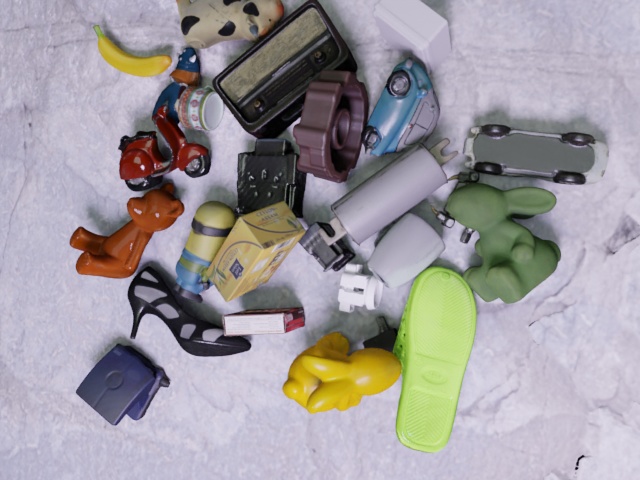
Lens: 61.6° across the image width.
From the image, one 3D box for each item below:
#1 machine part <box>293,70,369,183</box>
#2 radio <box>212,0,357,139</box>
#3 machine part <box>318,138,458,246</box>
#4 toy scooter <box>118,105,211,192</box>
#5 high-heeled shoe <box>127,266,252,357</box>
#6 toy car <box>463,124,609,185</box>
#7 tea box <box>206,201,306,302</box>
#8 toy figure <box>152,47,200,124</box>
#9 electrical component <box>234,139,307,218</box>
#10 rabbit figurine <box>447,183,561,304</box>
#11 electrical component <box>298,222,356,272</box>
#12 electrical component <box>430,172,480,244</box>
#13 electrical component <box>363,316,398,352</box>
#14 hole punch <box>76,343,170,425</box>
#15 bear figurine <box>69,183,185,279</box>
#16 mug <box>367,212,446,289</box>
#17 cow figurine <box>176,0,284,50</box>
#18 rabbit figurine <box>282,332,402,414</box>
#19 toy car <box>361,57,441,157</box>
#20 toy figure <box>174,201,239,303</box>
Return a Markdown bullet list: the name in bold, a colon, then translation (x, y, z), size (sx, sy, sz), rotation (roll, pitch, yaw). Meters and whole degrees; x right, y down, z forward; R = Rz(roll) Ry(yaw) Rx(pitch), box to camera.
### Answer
- **machine part**: translation (0.021, -0.177, 0.843), size (0.056, 0.179, 0.179), rotation (15, 92, 22)
- **radio**: translation (-0.058, -0.282, 0.922), size (0.229, 0.073, 0.131), rotation (-35, 77, 14)
- **machine part**: translation (0.105, -0.069, 0.821), size (0.243, 0.079, 0.079), rotation (-36, 77, 5)
- **toy scooter**: translation (-0.294, -0.166, 0.968), size (0.184, 0.075, 0.135), rotation (-11, 113, 16)
- **high-heeled shoe**: translation (-0.235, 0.126, 0.977), size (0.249, 0.086, 0.145), rotation (8, 61, 3)
- **toy car**: translation (0.316, -0.126, 0.799), size (0.202, 0.056, 0.073), rotation (11, 97, 20)
- **tea box**: translation (-0.107, 0.021, 0.872), size (0.068, 0.098, 0.169), rotation (54, 135, 13)
- **toy figure**: translation (-0.264, -0.282, 1.001), size (0.064, 0.058, 0.154), rotation (26, 91, 12)
- **electrical component**: translation (-0.085, -0.107, 0.931), size (0.115, 0.058, 0.134), rotation (2, 88, 17)
- **rabbit figurine**: translation (0.262, -0.015, 0.766), size (0.159, 0.121, 0.170), rotation (-34, 90, -1)
- **electrical component**: translation (-0.002, -0.003, 0.889), size (0.048, 0.074, 0.119), rotation (-42, 73, 13)
- **electrical component**: translation (0.222, -0.055, 0.830), size (0.078, 0.045, 0.102), rotation (36, 98, 18)
- **electrical component**: translation (0.101, 0.174, 0.871), size (0.063, 0.021, 0.094), rotation (-26, 80, 16)
- **hole punch**: translation (-0.368, 0.266, 0.992), size (0.142, 0.092, 0.115), rotation (31, 93, 21)
- **bear figurine**: translation (-0.346, -0.024, 0.979), size (0.196, 0.132, 0.120), rotation (-51, 46, 16)
- **mug**: translation (0.120, 0.016, 0.833), size (0.107, 0.080, 0.110), rotation (-44, 41, -8)
- **cow figurine**: translation (-0.158, -0.391, 0.957), size (0.195, 0.085, 0.127), rotation (-9, 78, 16)
- **rabbit figurine**: translation (0.034, 0.196, 0.805), size (0.173, 0.162, 0.122), rotation (-16, 74, 38)
- **toy car**: translation (0.134, -0.195, 0.841), size (0.103, 0.109, 0.161), rotation (25, 104, 1)
- **toy figure**: translation (-0.202, 0.019, 0.946), size (0.082, 0.089, 0.180), rotation (28, 94, 13)
